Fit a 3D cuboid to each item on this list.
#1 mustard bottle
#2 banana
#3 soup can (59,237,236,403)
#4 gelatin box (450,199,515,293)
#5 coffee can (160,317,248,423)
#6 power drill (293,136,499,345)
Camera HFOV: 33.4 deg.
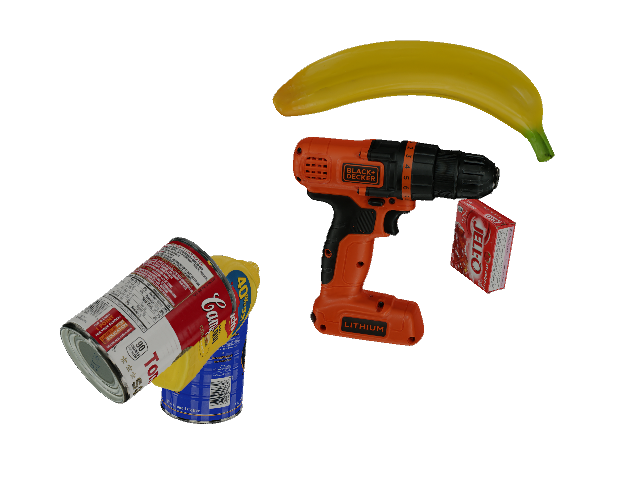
[{"bbox_3d":[-0.114,0.070,1.109,0.058,0.096,0.191,11,28,21],"label":"mustard bottle"},{"bbox_3d":[0.069,-0.104,0.727,0.197,0.069,0.037,9,-21,-4],"label":"banana"},{"bbox_3d":[-0.117,0.053,0.726,0.102,0.068,0.069,-40,22,-28],"label":"soup can"},{"bbox_3d":[0.186,0.005,1.235,0.030,0.089,0.073,-13,32,-28],"label":"gelatin box"},{"bbox_3d":[-0.141,0.138,1.304,0.103,0.140,0.103,5,18,-2],"label":"coffee can"},{"bbox_3d":[0.064,-0.001,0.975,0.184,0.188,0.057,7,19,13],"label":"power drill"}]
